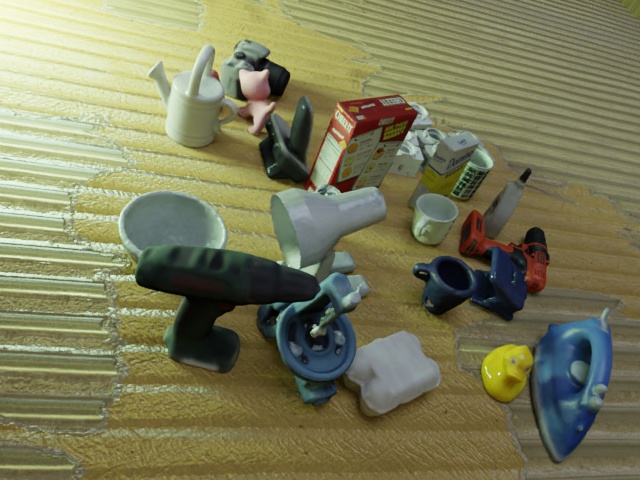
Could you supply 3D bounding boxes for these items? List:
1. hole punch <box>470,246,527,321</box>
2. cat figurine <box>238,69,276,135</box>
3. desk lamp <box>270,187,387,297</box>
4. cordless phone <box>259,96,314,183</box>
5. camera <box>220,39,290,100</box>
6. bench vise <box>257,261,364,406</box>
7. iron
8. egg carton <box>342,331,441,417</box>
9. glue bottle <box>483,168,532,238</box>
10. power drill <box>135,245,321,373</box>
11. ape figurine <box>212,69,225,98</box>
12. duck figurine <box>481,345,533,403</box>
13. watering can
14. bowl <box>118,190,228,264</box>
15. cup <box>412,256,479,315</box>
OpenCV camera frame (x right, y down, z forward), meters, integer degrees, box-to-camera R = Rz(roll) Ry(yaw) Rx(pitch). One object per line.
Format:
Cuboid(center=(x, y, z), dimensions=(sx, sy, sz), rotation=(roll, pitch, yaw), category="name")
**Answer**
Cuboid(center=(0.351, 0.080, 1.091), dimensions=(0.101, 0.091, 0.109), rotation=(25, 43, 0), category="hole punch")
Cuboid(center=(-0.131, -0.308, 1.233), dimensions=(0.067, 0.117, 0.127), rotation=(-13, 54, -33), category="cat figurine")
Cuboid(center=(0.008, 0.003, 0.920), dimensions=(0.204, 0.213, 0.117), rotation=(-8, 52, -30), category="desk lamp")
Cuboid(center=(-0.051, -0.221, 1.134), dimensions=(0.094, 0.185, 0.147), rotation=(-3, 49, -27), category="cordless phone")
Cuboid(center=(-0.143, -0.389, 1.320), dimensions=(0.137, 0.101, 0.143), rotation=(24, 43, 0), category="camera")
Cuboid(center=(-0.023, 0.102, 0.804), dimensions=(0.122, 0.219, 0.207), rotation=(-27, 63, -40), category="bench vise")
Cuboid(center=(0.435, 0.229, 0.945), dimensions=(0.118, 0.141, 0.258), rotation=(27, 43, 2), category="iron")
Cuboid(center=(0.109, 0.202, 0.876), dimensions=(0.151, 0.069, 0.107), rotation=(-15, 55, -35), category="egg carton")
Cuboid(center=(0.398, -0.086, 1.215), dimensions=(0.037, 0.173, 0.078), rotation=(22, 43, -3), category="glue bottle")
Cuboid(center=(-0.134, 0.089, 0.774), dimensions=(0.230, 0.208, 0.075), rotation=(16, 43, -9), category="power drill")
Cuboid(center=(-0.237, -0.324, 1.220), dimensions=(0.076, 0.092, 0.078), rotation=(27, 43, 3), category="ape figurine")
Cuboid(center=(0.322, 0.208, 0.956), dimensions=(0.077, 0.086, 0.105), rotation=(29, 43, 4), category="duck figurine")
Cuboid(center=(-0.244, -0.286, 1.104), dimensions=(0.173, 0.194, 0.100), rotation=(5, 46, -20), category="watering can")
Cuboid(center=(-0.236, 0.003, 0.911), dimensions=(0.168, 0.074, 0.167), rotation=(13, 44, -13), category="bowl")
Cuboid(center=(0.208, 0.086, 1.017), dimensions=(0.118, 0.095, 0.091), rotation=(16, 43, -9), category="cup")
